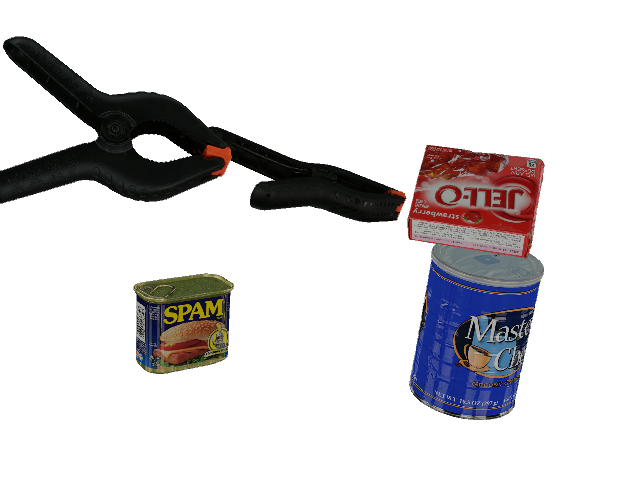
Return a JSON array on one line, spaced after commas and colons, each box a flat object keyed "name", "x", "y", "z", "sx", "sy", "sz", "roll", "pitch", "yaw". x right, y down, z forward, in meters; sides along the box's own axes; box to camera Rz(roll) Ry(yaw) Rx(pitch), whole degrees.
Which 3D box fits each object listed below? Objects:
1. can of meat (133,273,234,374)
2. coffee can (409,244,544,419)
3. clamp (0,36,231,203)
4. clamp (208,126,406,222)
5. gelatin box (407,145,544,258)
[{"name": "can of meat", "x": -0.144, "y": 0.087, "z": 1.117, "sx": 0.101, "sy": 0.084, "sz": 0.058, "roll": -7, "pitch": 20, "yaw": -33}, {"name": "coffee can", "x": 0.144, "y": 0.080, "z": 0.995, "sx": 0.103, "sy": 0.140, "sz": 0.103, "roll": 7, "pitch": 21, "yaw": -3}, {"name": "clamp", "x": -0.148, "y": -0.080, "z": 0.734, "sx": 0.171, "sy": 0.120, "sz": 0.039, "roll": 3, "pitch": -12, "yaw": -18}, {"name": "clamp", "x": -0.005, "y": -0.050, "z": 1.039, "sx": 0.209, "sy": 0.036, "sz": 0.165, "roll": 15, "pitch": 20, "yaw": -23}, {"name": "gelatin box", "x": 0.113, "y": -0.030, "z": 0.776, "sx": 0.089, "sy": 0.073, "sz": 0.030, "roll": 9, "pitch": -37, "yaw": 12}]
